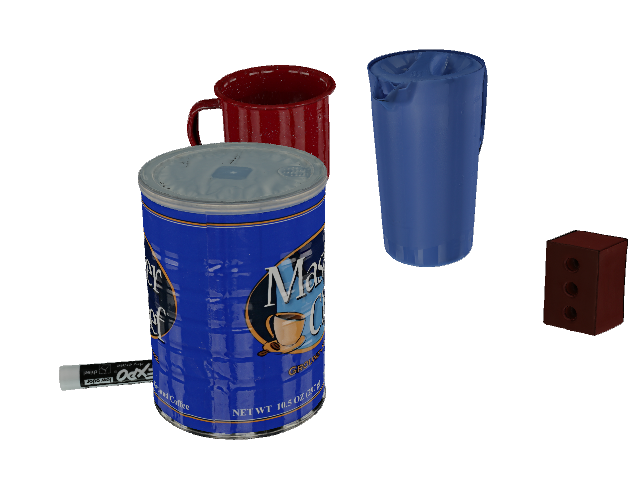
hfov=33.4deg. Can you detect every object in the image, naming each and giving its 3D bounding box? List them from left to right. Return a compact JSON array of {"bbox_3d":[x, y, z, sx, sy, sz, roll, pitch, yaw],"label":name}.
[{"bbox_3d":[-0.138,0.101,0.819,0.121,0.020,0.020,-4,0,-5],"label":"marker"},{"bbox_3d":[-0.048,0.026,0.605,0.103,0.140,0.103,0,22,0],"label":"coffee can"},{"bbox_3d":[-0.046,-0.083,0.831,0.117,0.081,0.093,0,28,3],"label":"mug"},{"bbox_3d":[0.133,-0.100,1.263,0.149,0.243,0.145,-4,25,-1],"label":"pitcher"},{"bbox_3d":[0.228,0.036,0.918,0.053,0.078,0.051,12,21,41],"label":"foam brick"}]
